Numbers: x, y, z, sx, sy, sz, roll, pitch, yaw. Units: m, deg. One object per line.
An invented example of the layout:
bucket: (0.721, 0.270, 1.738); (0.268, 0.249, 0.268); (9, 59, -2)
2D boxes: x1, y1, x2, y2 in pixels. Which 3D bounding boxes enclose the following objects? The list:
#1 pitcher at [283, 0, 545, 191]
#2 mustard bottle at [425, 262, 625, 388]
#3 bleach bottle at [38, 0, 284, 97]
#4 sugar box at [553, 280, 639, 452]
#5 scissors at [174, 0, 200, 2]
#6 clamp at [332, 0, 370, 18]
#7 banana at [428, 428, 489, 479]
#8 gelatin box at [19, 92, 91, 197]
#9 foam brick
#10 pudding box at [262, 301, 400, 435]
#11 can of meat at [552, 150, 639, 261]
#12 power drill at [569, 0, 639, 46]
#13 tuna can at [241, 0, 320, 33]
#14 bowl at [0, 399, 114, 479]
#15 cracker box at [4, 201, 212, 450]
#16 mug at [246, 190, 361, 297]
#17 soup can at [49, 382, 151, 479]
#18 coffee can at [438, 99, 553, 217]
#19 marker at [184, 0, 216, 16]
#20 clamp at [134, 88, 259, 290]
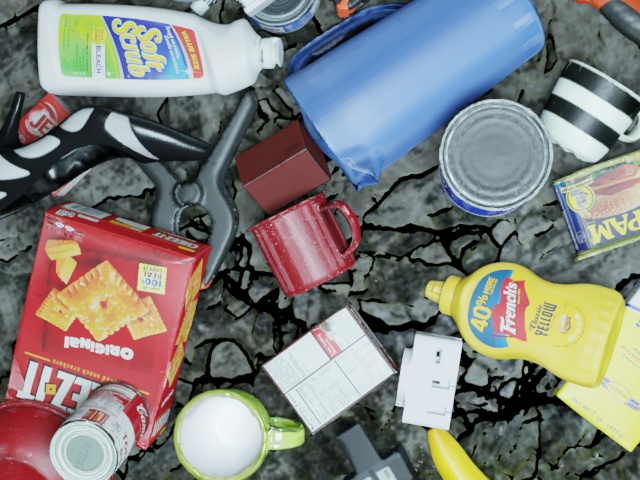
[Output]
pitcher: (0.089, -0.175, 1.057); (0.243, 0.145, 0.149); (-34, 98, 2)
mustard bottle: (0.194, 0.073, 1.052); (0.192, 0.058, 0.096); (16, 82, 26)
bleach bottle: (-0.162, -0.199, 1.099); (0.251, 0.068, 0.102); (1, 92, 12)
sugar box: (0.322, 0.111, 1.057); (0.093, 0.048, 0.176); (37, 95, 7)
scissors: (-0.195, -0.307, 1.139); (0.202, 0.016, 0.096); (21, 76, 17)
clamp: (0.057, -0.311, 1.096); (0.120, 0.039, 0.171); (6, 85, 11)
banana: (0.188, 0.261, 1.079); (0.198, 0.037, 0.069); (26, 74, 5)
gelatin box: (-0.283, -0.102, 1.141); (0.073, 0.030, 0.089); (-43, 85, 5)
foam brick: (-0.037, -0.072, 1.079); (0.078, 0.051, 0.053); (-29, 42, 12)
pudding box: (0.011, 0.132, 1.099); (0.113, 0.039, 0.090); (-37, 86, 7)
can of meat: (0.290, -0.034, 1.058); (0.102, 0.057, 0.084); (-19, 85, 6)
power drill: (0.350, -0.228, 1.041); (0.184, 0.057, 0.188); (-40, 80, -15)
tuna can: (-0.043, -0.261, 1.112); (0.086, 0.033, 0.086); (0, 89, 7)
bowl: (-0.297, 0.244, 1.093); (0.162, 0.055, 0.162); (6, 117, 12)
cracker box: (-0.218, 0.086, 1.092); (0.164, 0.072, 0.214); (18, 103, 7)
mug: (-0.007, 0.001, 1.072); (0.117, 0.093, 0.081); (-26, 92, 34)
soup can: (-0.209, 0.185, 1.021); (0.068, 0.102, 0.068); (2, 103, 8)
coffee can: (0.166, -0.076, 1.031); (0.103, 0.140, 0.103); (0, 89, 6)
marker: (-0.111, -0.266, 1.128); (0.020, 0.020, 0.121); (43, 94, 5)
clamp: (-0.145, -0.053, 1.120); (0.164, 0.036, 0.210); (0, 90, 7)
